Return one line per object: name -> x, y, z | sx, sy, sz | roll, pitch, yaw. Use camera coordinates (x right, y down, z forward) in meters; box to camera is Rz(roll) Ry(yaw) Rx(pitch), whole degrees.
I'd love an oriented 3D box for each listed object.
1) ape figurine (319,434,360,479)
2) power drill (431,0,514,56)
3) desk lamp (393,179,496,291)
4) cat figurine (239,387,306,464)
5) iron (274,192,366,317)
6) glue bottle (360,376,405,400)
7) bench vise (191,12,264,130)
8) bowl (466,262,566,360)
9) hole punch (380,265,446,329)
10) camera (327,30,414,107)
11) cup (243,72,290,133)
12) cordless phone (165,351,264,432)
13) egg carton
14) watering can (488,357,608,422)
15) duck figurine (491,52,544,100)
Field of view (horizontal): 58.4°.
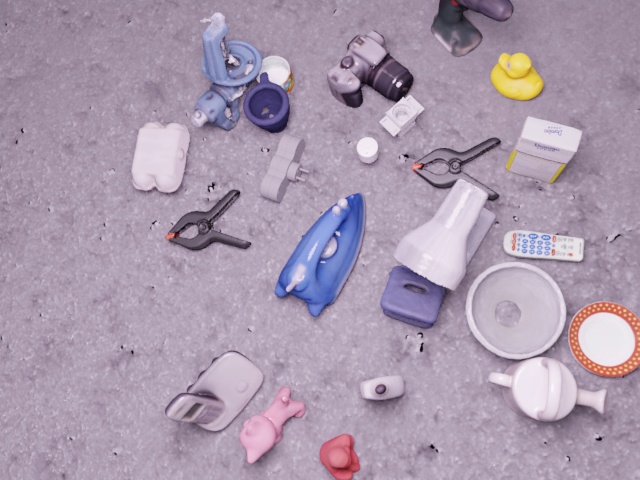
ape figurine -> 0.034, 0.373, 0.984 | 0.076, 0.092, 0.078 | 18, 80, 12
power drill -> 0.269, -0.447, 1.085 | 0.075, 0.208, 0.229 | -38, 74, -2
desk lamp -> 0.220, -0.009, 0.985 | 0.117, 0.214, 0.203 | 30, 83, 14
cat figurine -> -0.091, 0.322, 1.001 | 0.067, 0.118, 0.128 | 38, 85, 15
iron -> 0.010, 0.004, 1.050 | 0.118, 0.141, 0.258 | 27, 82, 13
glue bottle -> 0.103, 0.250, 0.962 | 0.078, 0.173, 0.037 | -11, 75, 6
bench vise -> -0.185, -0.321, 1.114 | 0.121, 0.220, 0.207 | 10, 78, 11
bowl -> 0.338, 0.126, 1.009 | 0.167, 0.075, 0.167 | -2, 77, 8
hole punch -> 0.166, 0.098, 1.031 | 0.108, 0.091, 0.101 | 16, 80, 12
camera -> 0.106, -0.329, 1.136 | 0.136, 0.101, 0.143 | 40, 85, 15
cup -> -0.101, -0.268, 1.154 | 0.091, 0.095, 0.118 | -8, 76, 6
cordless phone -> -0.185, 0.261, 0.994 | 0.094, 0.185, 0.148 | 37, 84, 15
egg carton -> -0.325, -0.170, 1.176 | 0.107, 0.069, 0.150 | 3, 77, 9
watering can -> 0.364, 0.238, 0.916 | 0.172, 0.194, 0.101 | -11, 75, 6
duck figurine -> 0.384, -0.323, 1.102 | 0.104, 0.086, 0.077 | 35, 84, 14
